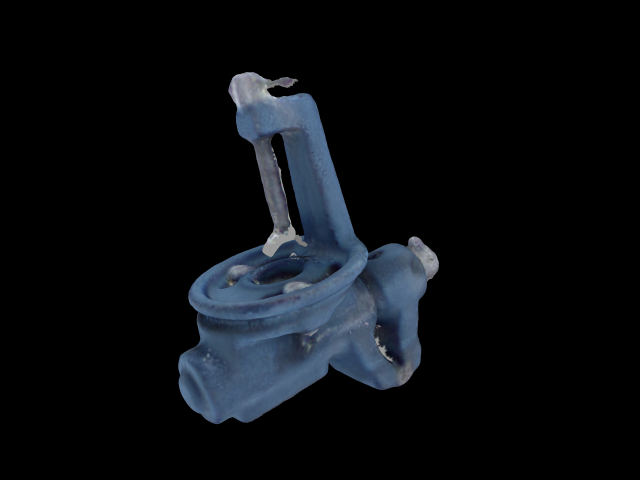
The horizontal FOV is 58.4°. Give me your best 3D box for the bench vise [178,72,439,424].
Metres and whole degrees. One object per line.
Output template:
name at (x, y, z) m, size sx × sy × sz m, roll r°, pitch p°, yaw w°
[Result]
bench vise at (-0.006, 0.001, 0.407) m, size 0.121 × 0.220 × 0.208 m, roll 5°, pitch 9°, yaw 36°
